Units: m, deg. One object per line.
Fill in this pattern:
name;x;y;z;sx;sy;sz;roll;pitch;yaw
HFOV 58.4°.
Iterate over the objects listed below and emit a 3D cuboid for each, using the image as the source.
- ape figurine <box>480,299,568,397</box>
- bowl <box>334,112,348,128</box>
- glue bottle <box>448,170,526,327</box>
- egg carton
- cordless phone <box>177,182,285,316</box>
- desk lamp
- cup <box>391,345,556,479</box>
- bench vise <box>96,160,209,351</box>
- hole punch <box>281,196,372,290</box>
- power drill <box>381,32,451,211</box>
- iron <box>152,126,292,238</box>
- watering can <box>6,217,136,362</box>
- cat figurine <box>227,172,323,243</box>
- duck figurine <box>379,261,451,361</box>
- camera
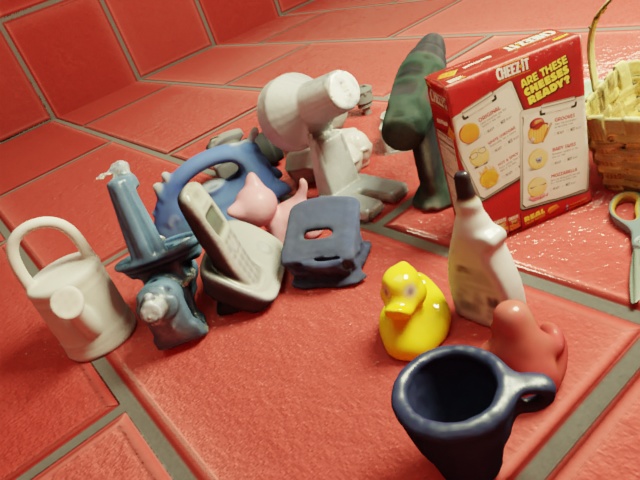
ape figurine;0.174;0.090;0.496;0.077;0.092;0.076;-10;31;17
bowl;-0.012;-0.240;1.185;0.167;0.075;0.167;-15;30;9
glue bottle;0.155;0.010;0.560;0.037;0.173;0.077;-37;33;-27
egg carton;0.015;-0.148;1.017;0.150;0.069;0.107;-2;34;28
cordless phone;-0.116;-0.008;0.744;0.094;0.185;0.147;-14;30;11
desk lamp;0.015;-0.157;0.885;0.118;0.214;0.202;-38;34;-28
cup;0.122;0.141;0.439;0.117;0.095;0.091;-12;30;15
bench vise;-0.203;0.013;0.726;0.122;0.220;0.206;-29;30;-16
hole punch;0.007;0.003;0.746;0.108;0.091;0.101;-6;32;23
power drill;0.153;-0.160;0.810;0.075;0.209;0.230;-3;33;27
iron;-0.187;-0.084;0.959;0.258;0.142;0.118;-23;29;-6
watering can;-0.326;0.059;0.750;0.172;0.194;0.101;11;41;43
cat figurine;-0.070;-0.049;0.854;0.128;0.118;0.067;-21;29;-1
duck figurine;0.092;0.062;0.600;0.077;0.086;0.105;-4;33;26
camera;-0.142;-0.165;1.112;0.137;0.101;0.143;-23;29;-6
